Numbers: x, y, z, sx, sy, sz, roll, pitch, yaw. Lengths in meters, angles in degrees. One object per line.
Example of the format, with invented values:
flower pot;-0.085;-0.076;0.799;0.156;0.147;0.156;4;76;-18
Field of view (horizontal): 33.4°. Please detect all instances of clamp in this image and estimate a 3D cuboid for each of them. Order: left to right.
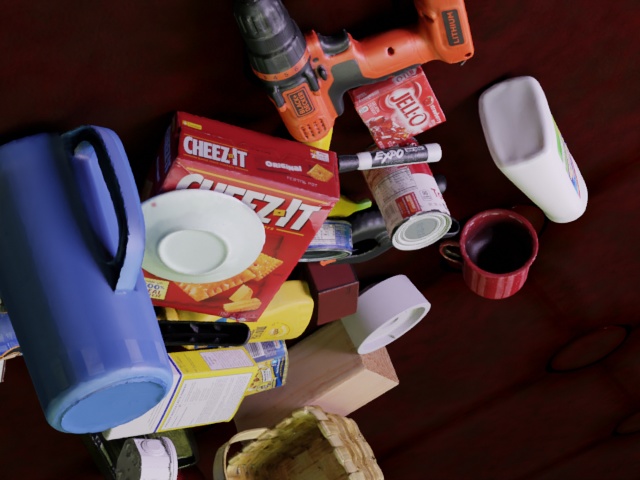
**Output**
clamp;-0.181;0.097;1.125;0.164;0.036;0.210;16;161;-26
clamp;0.080;-0.010;1.218;0.171;0.039;0.120;-24;143;13

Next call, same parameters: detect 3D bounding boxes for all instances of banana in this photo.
banana;0.001;-0.069;1.087;0.069;0.037;0.197;-43;152;-9

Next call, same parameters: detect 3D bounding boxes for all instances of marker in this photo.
marker;0.064;-0.081;1.061;0.121;0.020;0.020;-9;146;-24

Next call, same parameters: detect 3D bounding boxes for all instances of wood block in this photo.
wood block;-0.012;0.194;1.422;0.206;0.090;0.090;-34;146;20

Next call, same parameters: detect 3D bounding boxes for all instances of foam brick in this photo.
foam brick;0.013;0.055;1.264;0.053;0.051;0.078;-16;149;-12

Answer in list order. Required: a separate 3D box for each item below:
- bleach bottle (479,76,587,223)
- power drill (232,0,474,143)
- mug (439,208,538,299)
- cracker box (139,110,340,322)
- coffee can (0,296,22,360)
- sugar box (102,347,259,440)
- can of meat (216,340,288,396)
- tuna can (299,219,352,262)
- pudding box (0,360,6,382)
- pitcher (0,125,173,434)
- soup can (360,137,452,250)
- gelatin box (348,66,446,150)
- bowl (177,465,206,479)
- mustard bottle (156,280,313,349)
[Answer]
bleach bottle;0.246;-0.084;1.167;0.068;0.102;0.250;-18;158;20
power drill;0.030;-0.178;0.917;0.187;0.057;0.184;-22;145;4
mug;0.203;0.019;1.301;0.117;0.093;0.081;8;154;10
cracker box;-0.098;-0.012;1.042;0.164;0.072;0.214;13;138;-21
coffee can;-0.305;0.064;1.035;0.140;0.103;0.103;-15;148;-11
sugar box;-0.163;0.173;1.220;0.175;0.048;0.093;3;125;-42
can of meat;-0.088;0.156;1.350;0.083;0.057;0.102;-14;147;-16
tuna can;-0.008;0.001;1.151;0.086;0.034;0.086;-3;171;-1
pudding box;-0.391;0.122;1.133;0.113;0.039;0.090;-3;145;-24
pitcher;-0.206;0.031;0.910;0.145;0.243;0.149;-20;154;-9
soup can;0.087;-0.049;1.102;0.068;0.102;0.068;-15;149;-9
gelatin box;0.075;-0.131;1.038;0.073;0.030;0.089;-26;148;8
bowl;-0.233;0.338;1.496;0.162;0.055;0.162;-8;-174;1
mustard bottle;-0.109;0.090;1.234;0.191;0.058;0.096;-5;152;-25
